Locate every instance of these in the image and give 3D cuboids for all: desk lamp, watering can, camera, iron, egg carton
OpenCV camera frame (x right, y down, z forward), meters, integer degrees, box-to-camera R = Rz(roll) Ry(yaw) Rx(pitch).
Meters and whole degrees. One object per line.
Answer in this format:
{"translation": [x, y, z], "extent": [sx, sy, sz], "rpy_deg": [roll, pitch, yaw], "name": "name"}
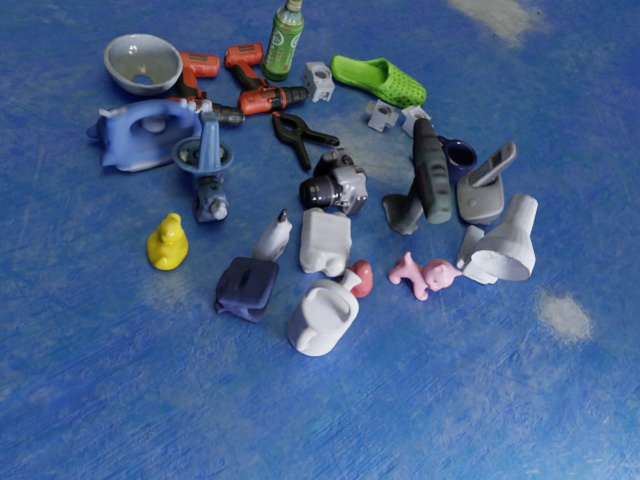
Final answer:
{"translation": [0.380, 0.009, 1.221], "extent": [0.118, 0.213, 0.203], "rpy_deg": [26, 54, -1], "name": "desk lamp"}
{"translation": [0.012, 0.123, 1.034], "extent": [0.101, 0.194, 0.173], "rpy_deg": [19, 55, -7], "name": "watering can"}
{"translation": [0.023, -0.129, 1.253], "extent": [0.137, 0.100, 0.143], "rpy_deg": [-13, 64, -26], "name": "camera"}
{"translation": [-0.335, -0.240, 1.173], "extent": [0.259, 0.141, 0.118], "rpy_deg": [-20, 67, -28], "name": "iron"}
{"translation": [0.011, 0.004, 1.185], "extent": [0.107, 0.069, 0.150], "rpy_deg": [10, 57, -13], "name": "egg carton"}

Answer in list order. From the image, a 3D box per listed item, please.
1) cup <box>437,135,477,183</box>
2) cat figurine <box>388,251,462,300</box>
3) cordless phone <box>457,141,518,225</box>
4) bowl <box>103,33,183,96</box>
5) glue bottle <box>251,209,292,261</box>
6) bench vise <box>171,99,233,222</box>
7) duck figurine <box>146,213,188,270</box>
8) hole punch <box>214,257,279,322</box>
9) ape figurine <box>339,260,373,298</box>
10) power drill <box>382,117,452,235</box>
{"translation": [0.312, -0.191, 1.396], "extent": [0.117, 0.095, 0.092], "rpy_deg": [44, 56, 11], "name": "cup"}
{"translation": [0.222, 0.065, 1.191], "extent": [0.128, 0.117, 0.067], "rpy_deg": [30, 54, 1], "name": "cat figurine"}
{"translation": [0.398, -0.132, 1.333], "extent": [0.094, 0.185, 0.147], "rpy_deg": [10, 57, -13], "name": "cordless phone"}
{"translation": [-0.394, -0.379, 1.280], "extent": [0.168, 0.074, 0.167], "rpy_deg": [9, 57, -14], "name": "bowl"}
{"translation": [-0.085, -0.009, 1.096], "extent": [0.037, 0.173, 0.078], "rpy_deg": [42, 56, 9], "name": "glue bottle"}
{"translation": [-0.207, -0.151, 1.114], "extent": [0.122, 0.219, 0.207], "rpy_deg": [-29, 72, -31], "name": "bench vise"}
{"translation": [-0.285, -0.002, 1.076], "extent": [0.077, 0.086, 0.104], "rpy_deg": [13, 56, -11], "name": "duck figurine"}
{"translation": [-0.138, 0.086, 1.069], "extent": [0.101, 0.091, 0.109], "rpy_deg": [22, 55, -5], "name": "hole punch"}
{"translation": [0.078, 0.070, 1.153], "extent": [0.078, 0.092, 0.076], "rpy_deg": [-22, 68, -29], "name": "ape figurine"}
{"translation": [0.211, -0.118, 1.245], "extent": [0.076, 0.208, 0.229], "rpy_deg": [-2, 60, -20], "name": "power drill"}
